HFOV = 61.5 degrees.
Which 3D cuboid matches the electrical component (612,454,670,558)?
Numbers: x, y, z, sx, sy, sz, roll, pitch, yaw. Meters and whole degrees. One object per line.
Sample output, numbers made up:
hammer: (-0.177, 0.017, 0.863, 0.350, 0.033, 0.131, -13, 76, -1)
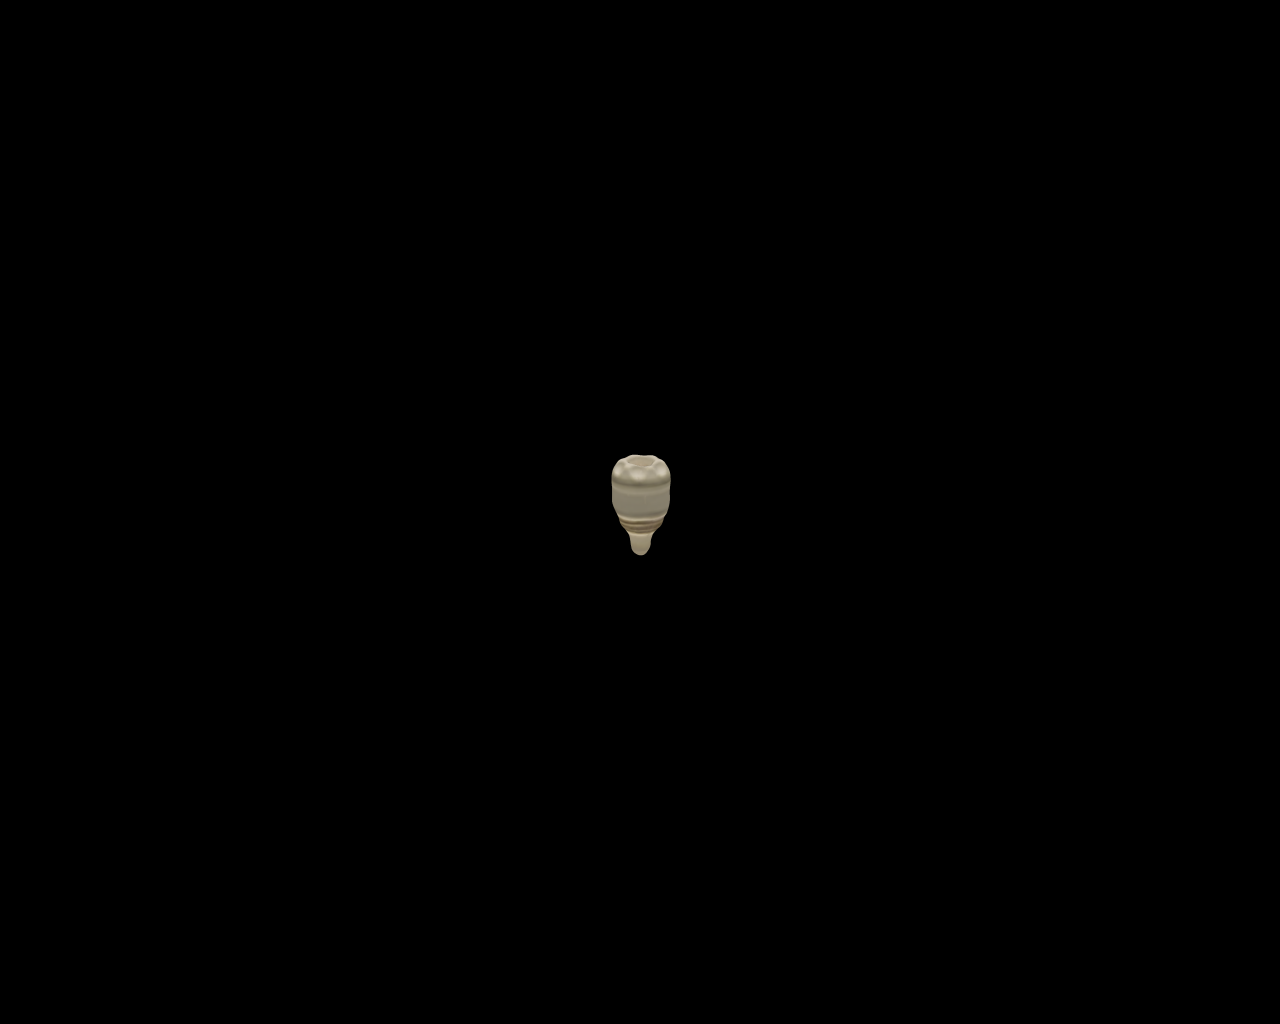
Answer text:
electrical component: (0.001, -0.003, 0.650, 0.035, 0.061, 0.035, 0, 18, 0)
